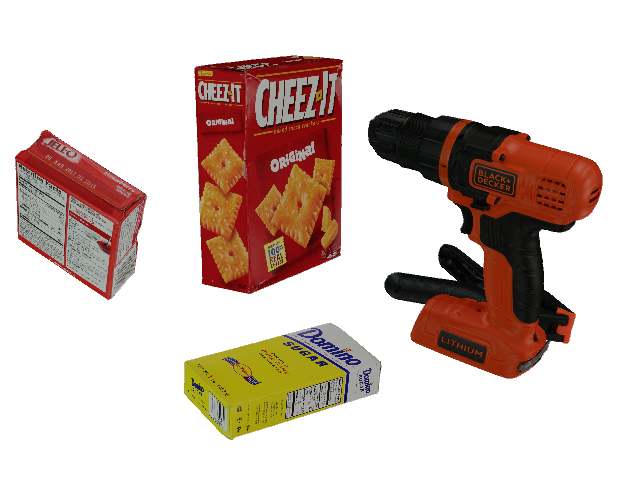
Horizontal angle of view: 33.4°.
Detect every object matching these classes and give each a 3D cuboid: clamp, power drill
[{"bbox_3d":[0.157,0.048,0.997,0.172,0.039,0.120,20,32,19],"label":"clamp"},{"bbox_3d":[0.113,0.000,0.810,0.185,0.188,0.057,21,36,32],"label":"power drill"}]

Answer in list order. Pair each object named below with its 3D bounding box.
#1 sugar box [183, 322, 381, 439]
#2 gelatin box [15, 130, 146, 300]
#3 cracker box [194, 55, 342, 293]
[{"bbox_3d":[-0.037,0.135,1.060,0.175,0.048,0.093,-15,32,-31],"label":"sugar box"},{"bbox_3d":[-0.144,-0.014,0.639,0.073,0.030,0.089,32,-36,8],"label":"gelatin box"},{"bbox_3d":[-0.045,-0.071,1.064,0.072,0.214,0.163,10,18,33],"label":"cracker box"}]
